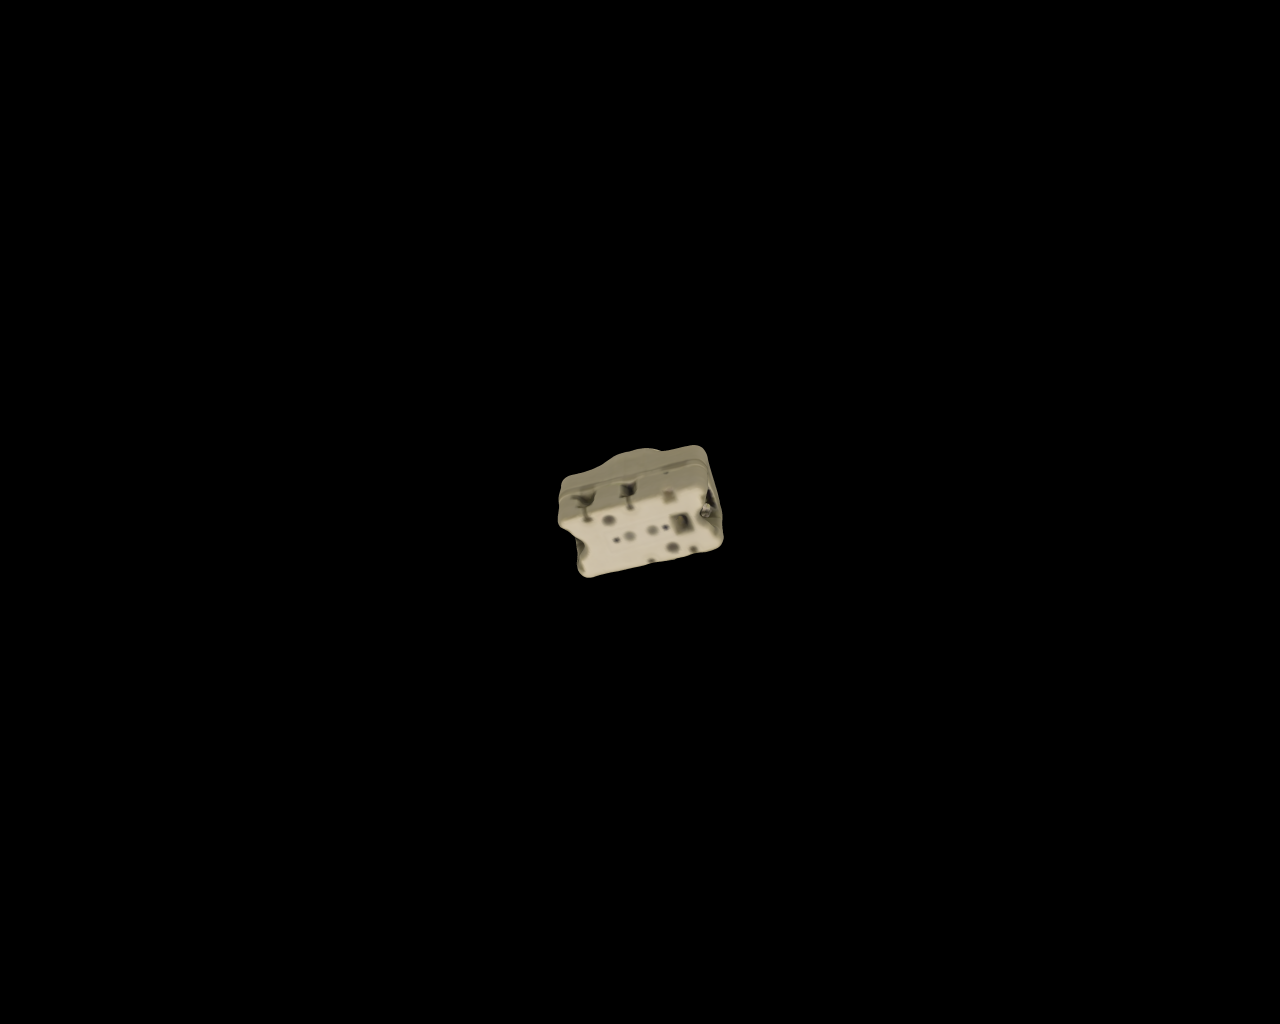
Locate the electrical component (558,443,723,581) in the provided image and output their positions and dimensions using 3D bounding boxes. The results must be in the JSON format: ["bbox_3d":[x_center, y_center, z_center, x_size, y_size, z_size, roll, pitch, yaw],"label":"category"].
[{"bbox_3d":[0.001,-0.003,0.650,0.089,0.050,0.056,-14,33,9],"label":"electrical component"}]
